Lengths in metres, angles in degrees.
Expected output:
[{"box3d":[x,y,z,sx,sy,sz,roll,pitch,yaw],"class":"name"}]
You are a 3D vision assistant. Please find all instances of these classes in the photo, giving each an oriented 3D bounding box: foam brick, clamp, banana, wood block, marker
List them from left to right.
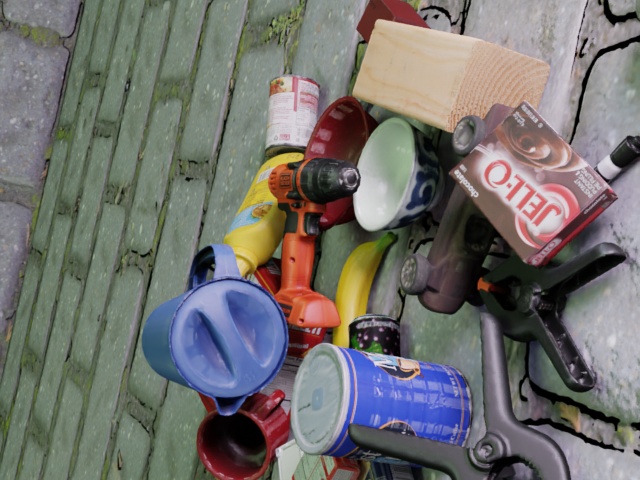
[{"box3d":[0.040,0.086,1.188,0.070,0.037,0.198,-7,72,64],"class":"banana"},{"box3d":[0.084,-0.243,1.231,0.053,0.051,0.078,-62,30,26],"class":"foam brick"},{"box3d":[0.125,-0.158,1.067,0.206,0.090,0.090,36,110,62],"class":"wood block"},{"box3d":[0.144,0.167,0.879,0.164,0.036,0.210,-47,58,-3],"class":"clamp"},{"box3d":[0.189,0.063,0.902,0.172,0.039,0.120,-4,70,67],"class":"clamp"},{"box3d":[0.227,-0.047,0.893,0.121,0.020,0.020,-50,37,44],"class":"marker"}]

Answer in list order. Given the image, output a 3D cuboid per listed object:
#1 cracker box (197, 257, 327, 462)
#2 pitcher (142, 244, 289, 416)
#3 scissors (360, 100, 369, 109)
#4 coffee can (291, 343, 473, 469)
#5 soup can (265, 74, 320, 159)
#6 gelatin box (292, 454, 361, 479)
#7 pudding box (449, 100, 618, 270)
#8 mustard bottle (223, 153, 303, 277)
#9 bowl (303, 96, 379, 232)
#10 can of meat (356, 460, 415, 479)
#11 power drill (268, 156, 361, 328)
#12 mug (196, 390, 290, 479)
[{"box3d":[-0.077,0.146,1.359,0.214,0.072,0.164,-69,28,16],"class":"cracker box"},{"box3d":[-0.135,0.106,1.254,0.149,0.145,0.243,-49,12,-18],"class":"pitcher"},{"box3d":[0.036,-0.156,1.329,0.202,0.016,0.096,-66,28,21],"class":"scissors"},{"box3d":[0.057,0.158,1.004,0.103,0.140,0.103,-37,47,53],"class":"coffee can"},{"box3d":[-0.037,-0.160,1.419,0.069,0.068,0.102,-24,58,59],"class":"soup can"},{"box3d":[0.005,0.236,1.076,0.089,0.030,0.073,-64,23,25],"class":"gelatin box"},{"box3d":[0.175,-0.045,0.884,0.090,0.039,0.114,-45,55,14],"class":"pudding box"},{"box3d":[-0.074,-0.024,1.359,0.096,0.058,0.191,-19,35,42],"class":"mustard bottle"},{"box3d":[0.036,-0.084,1.251,0.162,0.055,0.162,-37,47,53],"class":"bowl"},{"box3d":[0.054,0.251,1.068,0.102,0.057,0.084,-59,29,34],"class":"can of meat"},{"box3d":[-0.008,0.001,1.184,0.185,0.057,0.187,-175,88,-67],"class":"power drill"},{"box3d":[-0.079,0.219,1.242,0.117,0.093,0.081,-55,-11,19],"class":"mug"}]
